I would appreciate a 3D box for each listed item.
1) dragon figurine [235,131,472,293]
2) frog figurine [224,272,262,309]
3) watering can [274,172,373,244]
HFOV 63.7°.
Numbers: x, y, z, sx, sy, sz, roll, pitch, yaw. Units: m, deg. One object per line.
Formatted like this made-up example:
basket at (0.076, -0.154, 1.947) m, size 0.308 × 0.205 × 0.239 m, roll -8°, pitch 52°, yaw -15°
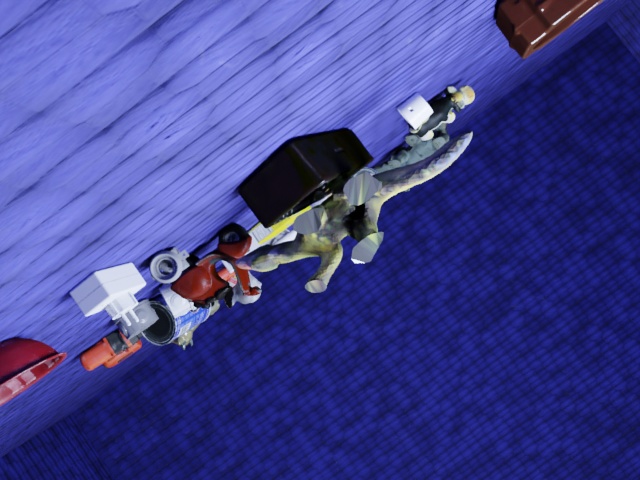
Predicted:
dragon figurine at (0.040, -0.055, 0.833) m, size 0.410 × 0.121 × 0.245 m, roll -34°, pitch 17°, yaw 2°
frog figurine at (-0.234, 0.141, 1.638) m, size 0.139 × 0.121 × 0.160 m, roll 37°, pitch 24°, yaw 33°
watering can at (0.004, -0.068, 1.360) m, size 0.346 × 0.104 × 0.225 m, roll -37°, pitch -2°, yaw 11°
